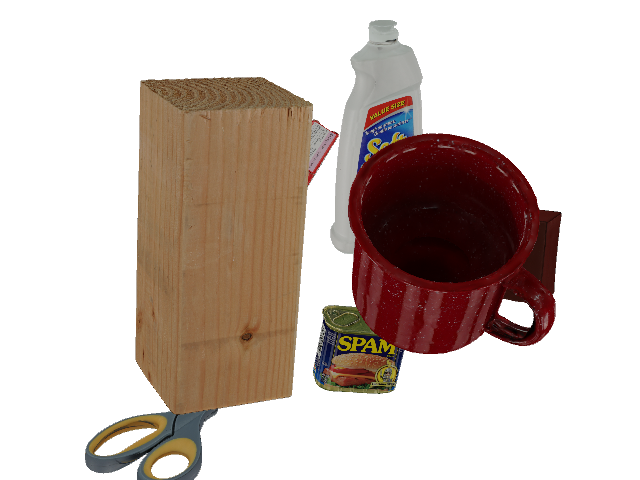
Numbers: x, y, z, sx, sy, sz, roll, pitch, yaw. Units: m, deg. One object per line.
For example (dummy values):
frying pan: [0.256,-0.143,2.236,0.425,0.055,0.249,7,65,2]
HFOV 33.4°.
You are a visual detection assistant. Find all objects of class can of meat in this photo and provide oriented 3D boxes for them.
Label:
can of meat: [0.046,0.127,1.229,0.102,0.084,0.057,6,24,-12]

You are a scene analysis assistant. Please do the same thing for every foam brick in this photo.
foam brick: [0.182,0.012,0.958,0.053,0.078,0.051,8,16,25]

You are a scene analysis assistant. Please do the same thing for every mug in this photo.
mug: [0.068,0.013,0.545,0.117,0.093,0.081,34,-28,18]

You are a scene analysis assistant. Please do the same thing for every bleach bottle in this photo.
bleach bottle: [0.060,-0.113,1.164,0.102,0.251,0.068,-5,25,-8]

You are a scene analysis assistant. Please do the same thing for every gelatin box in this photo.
gelatin box: [-0.022,-0.058,0.953,0.030,0.073,0.089,31,34,-3]

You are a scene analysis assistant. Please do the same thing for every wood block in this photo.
wood block: [-0.069,0.001,0.720,0.090,0.206,0.090,-5,22,-26]

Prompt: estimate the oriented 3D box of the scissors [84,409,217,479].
scissors: [-0.086,0.143,0.840,0.201,0.016,0.096,-19,35,-34]
